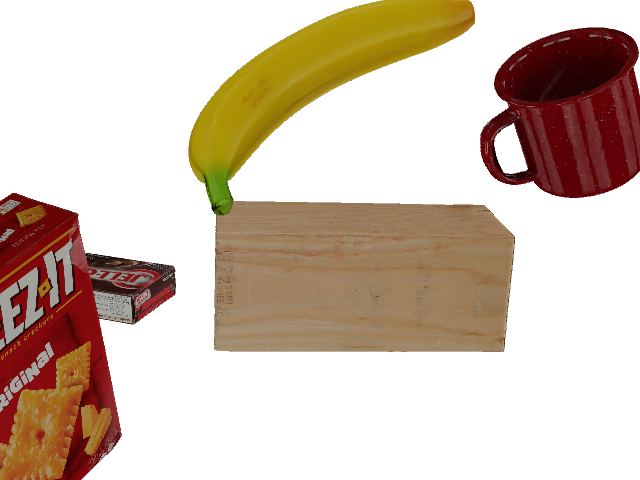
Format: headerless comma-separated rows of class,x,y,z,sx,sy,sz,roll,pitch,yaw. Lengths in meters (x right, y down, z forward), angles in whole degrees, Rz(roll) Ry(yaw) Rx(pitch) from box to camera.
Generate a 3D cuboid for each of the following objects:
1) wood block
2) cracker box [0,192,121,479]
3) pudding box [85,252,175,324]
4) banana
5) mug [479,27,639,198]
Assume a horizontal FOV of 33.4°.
wood block,0.026,0.026,0.780,0.206,0.090,0.091,1,16,-6
cracker box,-0.223,0.101,0.742,0.072,0.214,0.164,15,37,25
pudding box,-0.221,0.049,1.118,0.114,0.039,0.090,6,19,20
banana,-0.003,-0.083,0.569,0.070,0.197,0.037,38,-26,24
mug,0.160,-0.077,0.707,0.117,0.081,0.093,-29,33,-7
